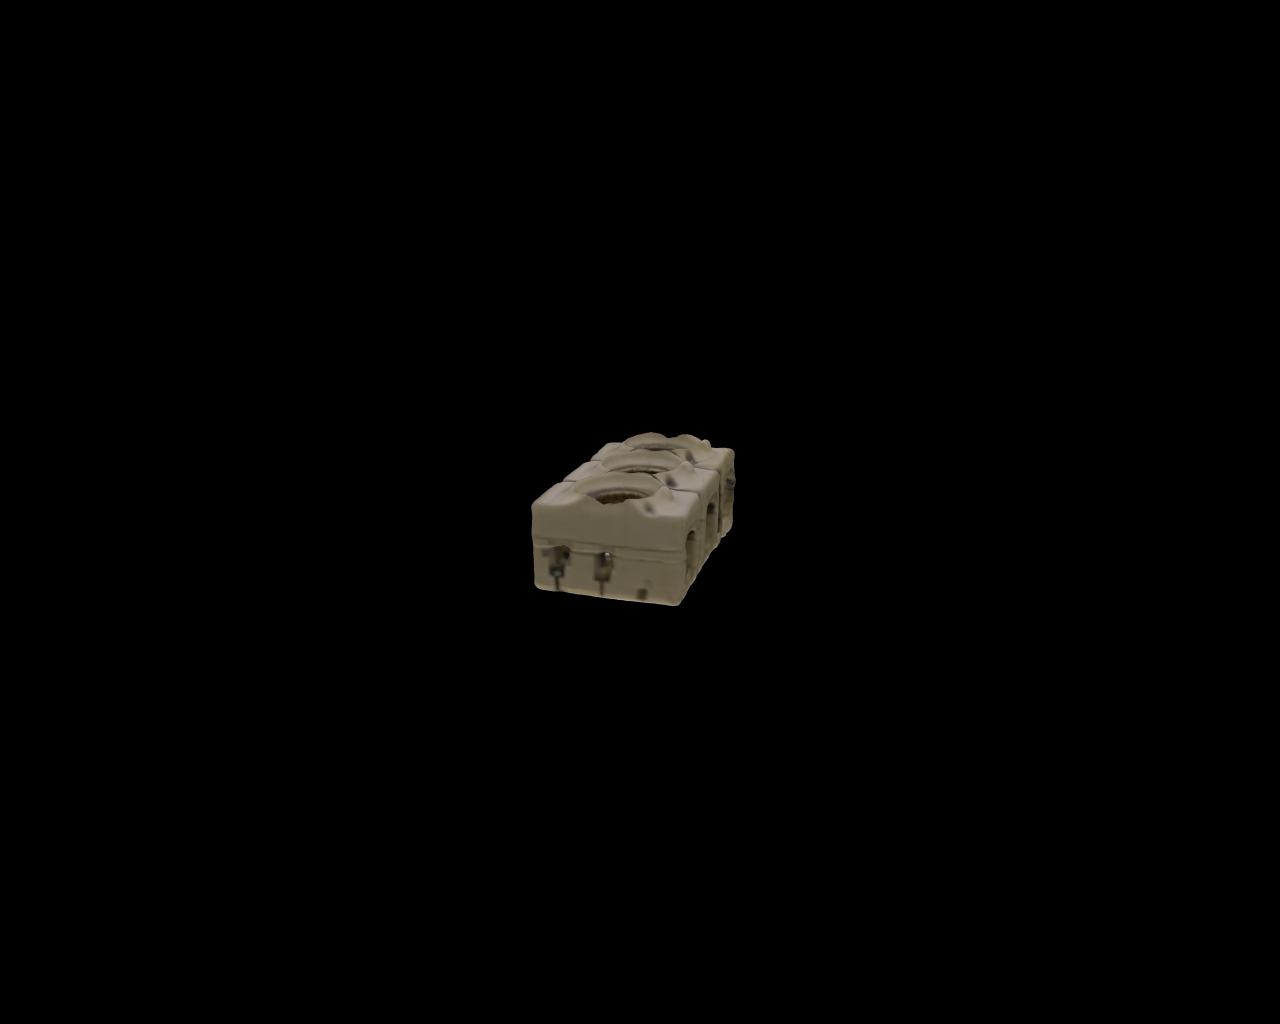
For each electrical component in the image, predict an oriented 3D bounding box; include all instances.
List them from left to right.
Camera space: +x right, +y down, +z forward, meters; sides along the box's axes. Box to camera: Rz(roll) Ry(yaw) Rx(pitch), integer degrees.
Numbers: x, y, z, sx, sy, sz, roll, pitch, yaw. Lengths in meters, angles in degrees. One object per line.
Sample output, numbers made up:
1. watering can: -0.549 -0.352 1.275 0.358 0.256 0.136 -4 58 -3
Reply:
1. electrical component: 0.001 -0.003 0.650 0.089 0.061 0.150 5 19 15
